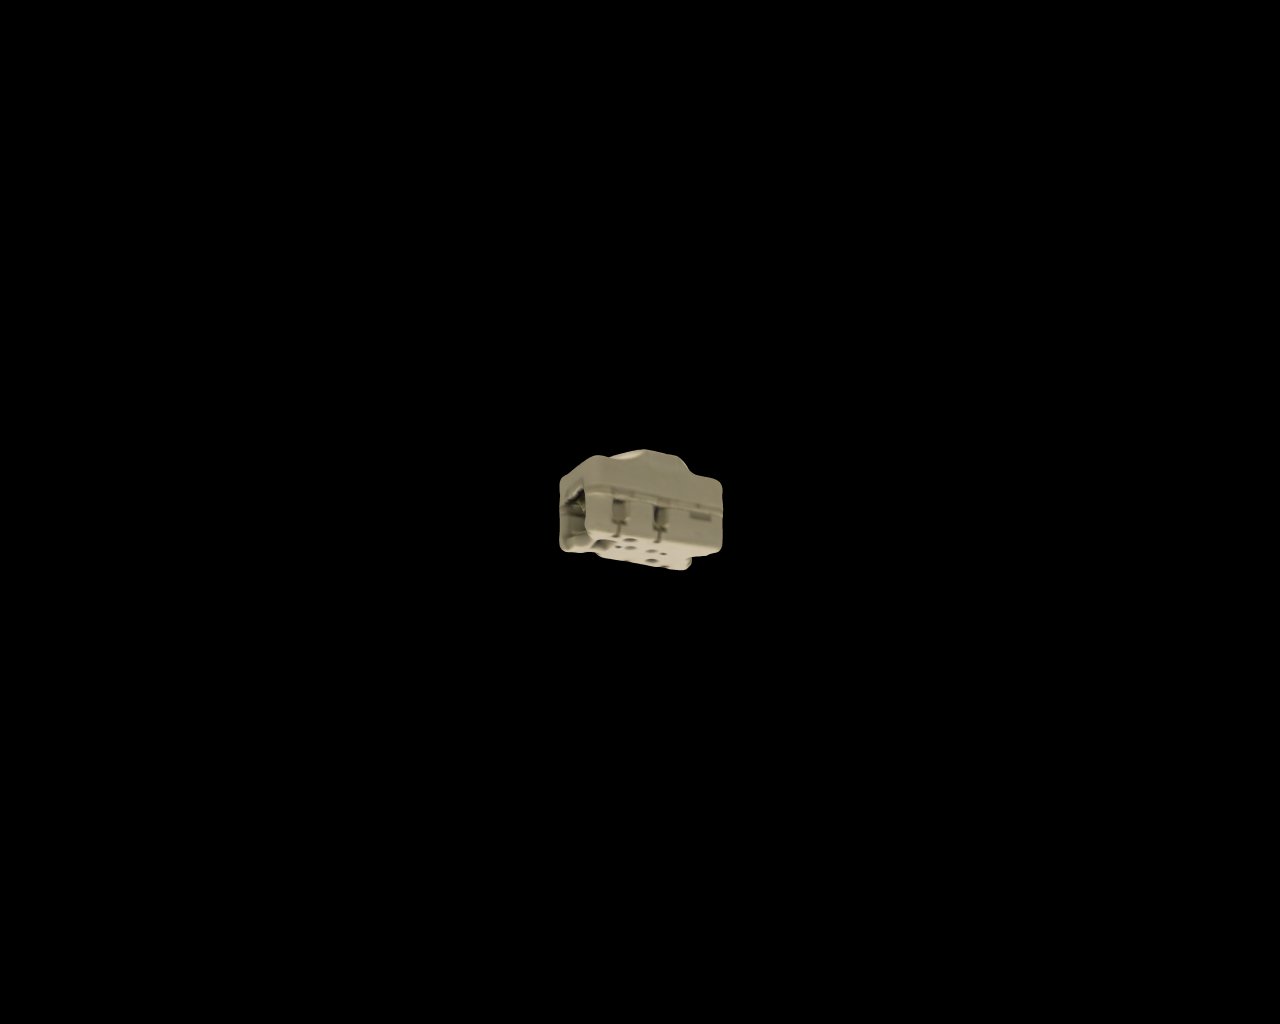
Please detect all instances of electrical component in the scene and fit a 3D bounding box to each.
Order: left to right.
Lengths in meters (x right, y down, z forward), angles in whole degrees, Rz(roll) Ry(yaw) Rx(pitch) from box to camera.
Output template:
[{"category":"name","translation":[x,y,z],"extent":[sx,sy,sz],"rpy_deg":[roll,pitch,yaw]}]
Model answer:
[{"category":"electrical component","translation":[0.001,-0.003,0.650],"extent":[0.089,0.056,0.050],"rpy_deg":[11,-23,-27]}]
